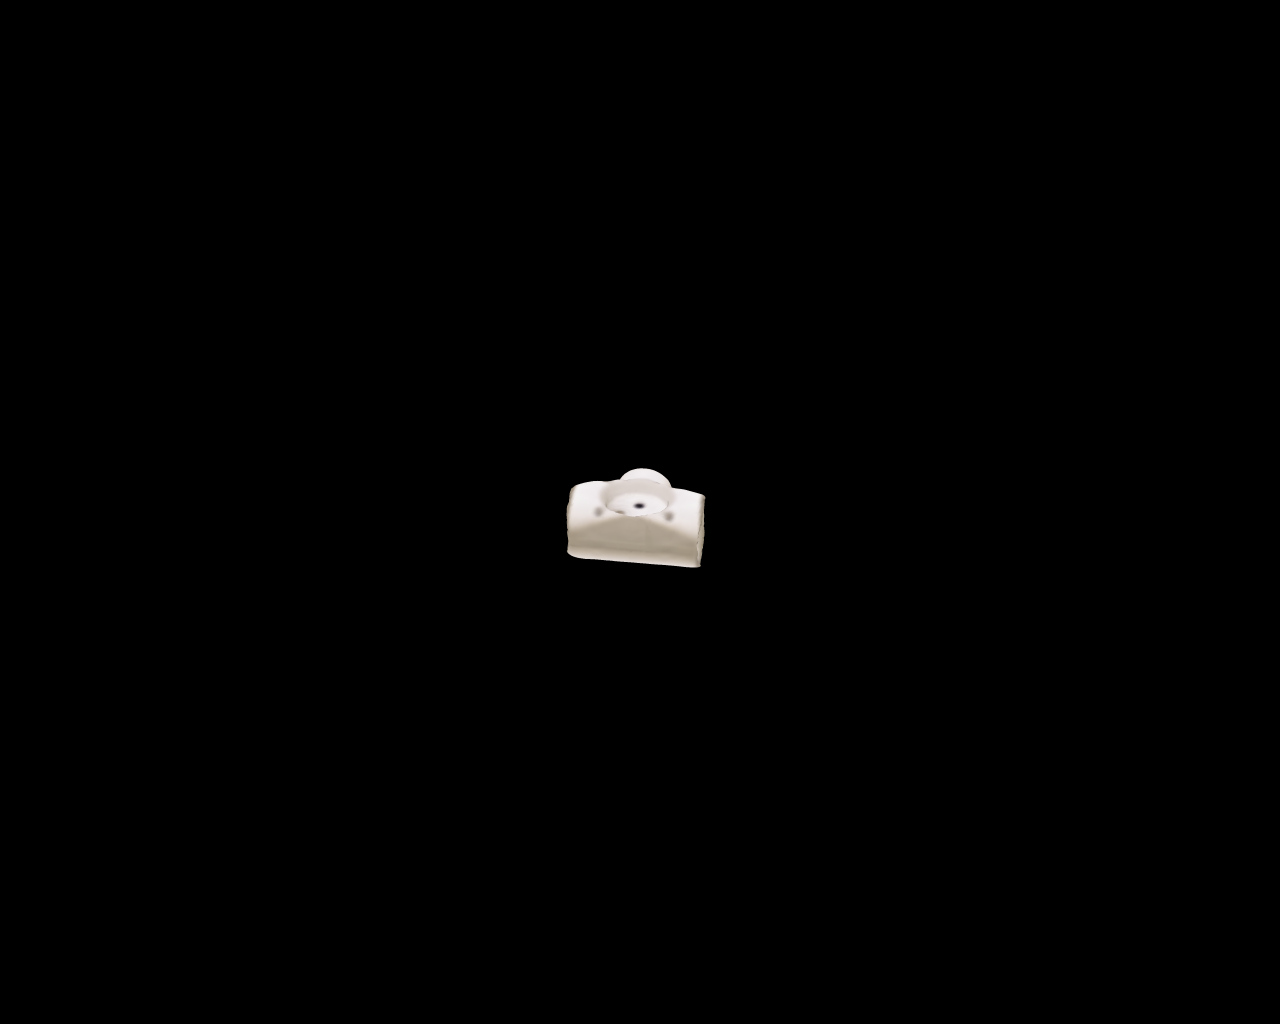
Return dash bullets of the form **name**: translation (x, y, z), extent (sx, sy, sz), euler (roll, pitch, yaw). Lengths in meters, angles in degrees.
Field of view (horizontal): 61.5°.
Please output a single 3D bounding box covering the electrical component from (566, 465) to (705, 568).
- **electrical component**: translation (0.001, -0.003, 0.650), extent (0.077, 0.044, 0.079), euler (5, 36, 7)
